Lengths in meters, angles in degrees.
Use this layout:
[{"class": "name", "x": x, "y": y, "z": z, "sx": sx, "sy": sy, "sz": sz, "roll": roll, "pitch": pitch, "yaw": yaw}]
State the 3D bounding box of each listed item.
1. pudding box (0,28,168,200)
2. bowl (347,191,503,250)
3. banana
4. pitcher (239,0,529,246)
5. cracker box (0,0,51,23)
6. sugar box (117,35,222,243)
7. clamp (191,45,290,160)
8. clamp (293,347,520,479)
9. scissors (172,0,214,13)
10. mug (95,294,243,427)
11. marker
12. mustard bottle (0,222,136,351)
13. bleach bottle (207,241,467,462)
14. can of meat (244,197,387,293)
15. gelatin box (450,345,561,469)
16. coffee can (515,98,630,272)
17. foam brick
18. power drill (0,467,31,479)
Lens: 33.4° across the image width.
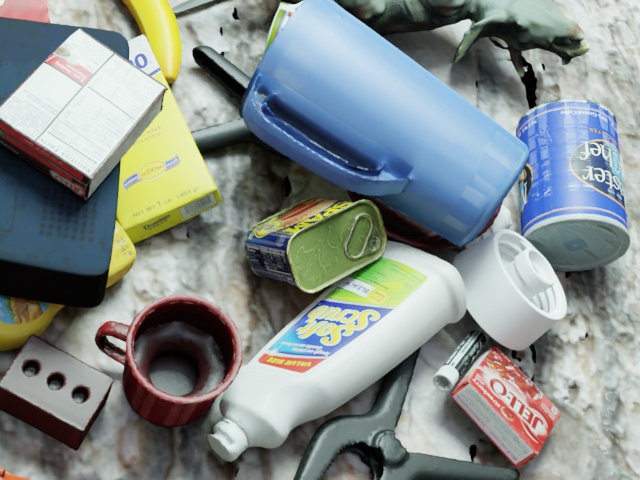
[{"class": "pudding box", "x": -0.185, "y": -0.099, "z": 0.827, "sx": 0.090, "sy": 0.039, "sz": 0.113, "roll": 34, "pitch": 59, "yaw": -1}, {"class": "bowl", "x": 0.093, "y": -0.051, "z": 1.032, "sx": 0.162, "sy": 0.055, "sz": 0.162, "roll": 6, "pitch": 61, "yaw": -11}, {"class": "banana", "x": -0.191, "y": -0.239, "z": 1.063, "sx": 0.069, "sy": 0.037, "sz": 0.198, "roll": -42, "pitch": 79, "yaw": -14}, {"class": "pitcher", "x": 0.054, "y": -0.096, "z": 0.941, "sx": 0.243, "sy": 0.145, "sz": 0.149, "roll": 34, "pitch": 85, "yaw": 4}, {"class": "cracker box", "x": -0.336, "y": -0.214, "z": 0.980, "sx": 0.164, "sy": 0.072, "sz": 0.214, "roll": -4, "pitch": 65, "yaw": -19}, {"class": "sugar box", "x": -0.166, "y": -0.094, "z": 0.971, "sx": 0.093, "sy": 0.048, "sz": 0.176, "roll": -25, "pitch": 73, "yaw": -8}, {"class": "clamp", "x": -0.060, "y": -0.113, "z": 1.033, "sx": 0.171, "sy": 0.039, "sz": 0.120, "roll": 19, "pitch": 69, "yaw": -3}, {"class": "clamp", "x": 0.053, "y": 0.171, "z": 0.912, "sx": 0.209, "sy": 0.036, "sz": 0.164, "roll": -17, "pitch": 67, "yaw": -29}, {"class": "scissors", "x": -0.059, "y": -0.264, "z": 1.127, "sx": 0.096, "sy": 0.016, "sz": 0.201, "roll": 40, "pitch": 59, "yaw": 7}, {"class": "mug", "x": -0.128, "y": 0.099, "z": 0.869, "sx": 0.117, "sy": 0.082, "sz": 0.093, "roll": 20, "pitch": 58, "yaw": -7}, {"class": "marker", "x": 0.136, "y": 0.098, "z": 0.970, "sx": 0.020, "sy": 0.020, "sz": 0.120, "roll": 41, "pitch": 41, "yaw": 7}, {"class": "mustard bottle", "x": -0.252, "y": 0.035, "z": 0.878, "sx": 0.191, "sy": 0.058, "sz": 0.096, "roll": -39, "pitch": 83, "yaw": -31}, {"class": "bleach bottle", "x": 0.010, "y": 0.101, "z": 0.909, "sx": 0.103, "sy": 0.068, "sz": 0.250, "roll": 24, "pitch": 51, "yaw": 39}, {"class": "can of meat", "x": -0.006, "y": 0.001, "z": 0.951, "sx": 0.101, "sy": 0.084, "sz": 0.057, "roll": -27, "pitch": 110, "yaw": -28}, {"class": "gelatin box", "x": 0.166, "y": 0.146, "z": 0.947, "sx": 0.089, "sy": 0.030, "sz": 0.073, "roll": 47, "pitch": 36, "yaw": 4}, {"class": "coffee can", "x": 0.248, "y": -0.054, "z": 1.057, "sx": 0.102, "sy": 0.103, "sz": 0.140, "roll": 10, "pitch": 60, "yaw": -12}, {"class": "foam brick", "x": -0.211, "y": 0.121, "z": 0.849, "sx": 0.078, "sy": 0.051, "sz": 0.053, "roll": 28, "pitch": 57, "yaw": -1}, {"class": "power drill", "x": -0.279, "y": 0.244, "z": 0.757, "sx": 0.184, "sy": 0.057, "sz": 0.187, "roll": 16, "pitch": 59, "yaw": -9}]
